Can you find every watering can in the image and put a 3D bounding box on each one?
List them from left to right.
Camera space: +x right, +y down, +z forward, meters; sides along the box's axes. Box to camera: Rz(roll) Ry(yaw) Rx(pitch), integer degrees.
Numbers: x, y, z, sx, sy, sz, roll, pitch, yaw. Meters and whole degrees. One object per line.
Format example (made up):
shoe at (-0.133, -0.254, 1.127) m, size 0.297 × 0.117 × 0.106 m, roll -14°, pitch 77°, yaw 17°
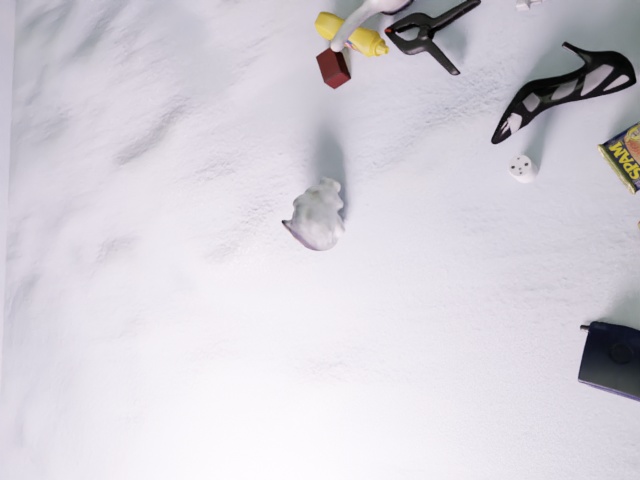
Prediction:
watering can at (0.133, -0.540, 1.092) m, size 0.104 × 0.345 × 0.225 m, roll 33°, pitch 12°, yaw 13°

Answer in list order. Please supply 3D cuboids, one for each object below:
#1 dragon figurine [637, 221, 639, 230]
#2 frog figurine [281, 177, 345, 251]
dragon figurine at (0.671, 0.027, 0.721) m, size 0.123 × 0.238 × 0.414 m, roll -22°, pitch 36°, yaw -38°
frog figurine at (0.004, -0.059, 1.167) m, size 0.137 × 0.159 × 0.123 m, roll 38°, pitch 7°, yaw -3°
